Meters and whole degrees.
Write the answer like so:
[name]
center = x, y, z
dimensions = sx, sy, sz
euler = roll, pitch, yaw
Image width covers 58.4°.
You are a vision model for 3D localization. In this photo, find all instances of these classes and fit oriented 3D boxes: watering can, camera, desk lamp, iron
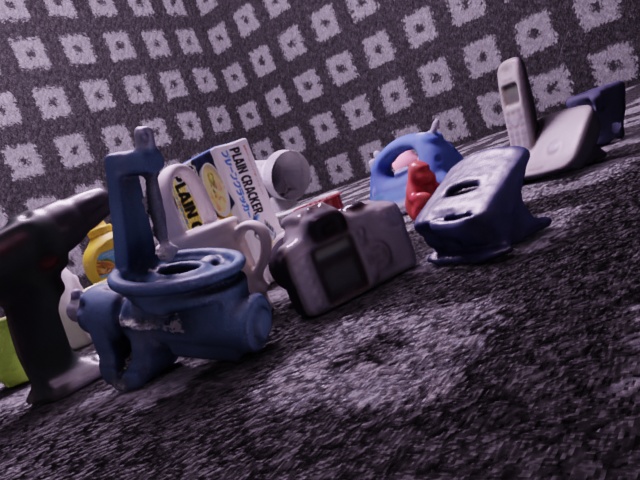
[watering can]
center = -0.141, 0.010, 0.649
dimensions = 0.173, 0.194, 0.101
euler = -21, 7, -1
[camera]
center = 0.005, 0.008, 0.621
dimensions = 0.143, 0.101, 0.136
euler = -24, 7, -25
[desk lamp]
center = -0.102, -0.110, 1.431
dimensions = 0.118, 0.213, 0.202
euler = -26, 8, -35
[iron]
center = 0.159, -0.127, 1.075
dimensions = 0.119, 0.141, 0.257
euler = -26, 8, -37

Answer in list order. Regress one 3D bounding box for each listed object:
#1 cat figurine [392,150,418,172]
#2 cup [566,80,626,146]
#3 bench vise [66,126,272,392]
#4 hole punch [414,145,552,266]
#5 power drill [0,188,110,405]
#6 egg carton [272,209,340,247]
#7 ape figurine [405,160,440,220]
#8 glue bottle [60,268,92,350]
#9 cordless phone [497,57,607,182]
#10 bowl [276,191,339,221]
[cat figurine]
center = 0.201, -0.148, 1.219
dimensions = 0.067, 0.118, 0.127
euler = -22, 7, -7
[cup]
center = 0.467, -0.205, 0.949
dimensions = 0.091, 0.095, 0.118
euler = -18, 7, 27
[bench vise]
center = -0.167, 0.023, 0.518
dimensions = 0.207, 0.220, 0.121
euler = -20, 7, 8
[hole punch]
center = 0.150, -0.033, 0.551
dimensions = 0.101, 0.091, 0.108
euler = -25, 8, -30
[power drill]
center = -0.308, 0.066, 0.654
dimensions = 0.230, 0.208, 0.075
euler = -27, 9, -42
[egg carton]
center = 0.007, 0.003, 0.798
dimensions = 0.150, 0.069, 0.107
euler = -17, 8, 30
[ape figurine]
center = 0.161, -0.078, 0.884
dimensions = 0.078, 0.092, 0.076
euler = -26, 8, -35
[glue bottle]
center = -0.413, 0.090, 0.944
dimensions = 0.037, 0.173, 0.078
euler = -21, 7, 1
[cordless phone]
center = 0.322, -0.184, 0.835
dimensions = 0.094, 0.185, 0.147
euler = -24, 7, -24
[bowl]
center = -0.022, -0.051, 1.310
dimensions = 0.167, 0.075, 0.167
euler = -21, 7, 3
